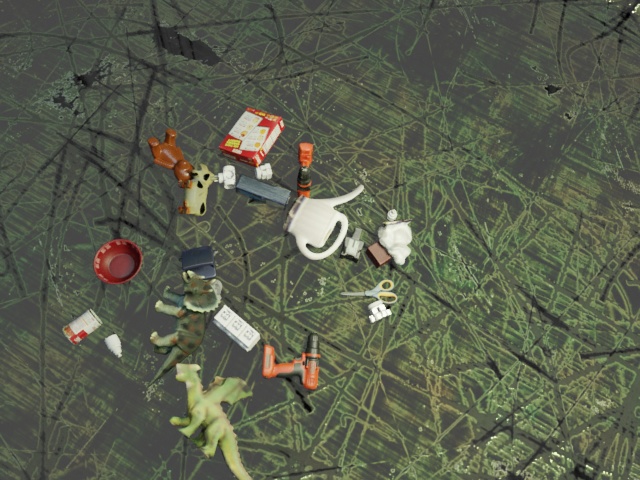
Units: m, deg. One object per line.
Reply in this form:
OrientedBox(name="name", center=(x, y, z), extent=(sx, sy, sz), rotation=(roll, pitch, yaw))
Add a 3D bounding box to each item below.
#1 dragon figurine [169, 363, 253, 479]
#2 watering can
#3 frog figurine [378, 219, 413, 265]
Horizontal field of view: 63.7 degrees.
OrientedBox(name="dragon figurine", center=(-0.306, 0.538, 1.598), extent=(0.411, 0.247, 0.120), rotation=(37, -29, 4))
OrientedBox(name="watering can", center=(0.006, -0.095, 1.880), extent=(0.225, 0.353, 0.102), rotation=(26, -22, 6))
OrientedBox(name="frog figurine", center=(0.277, 0.009, 1.866), extent=(0.122, 0.159, 0.138), rotation=(-5, 2, 44))
